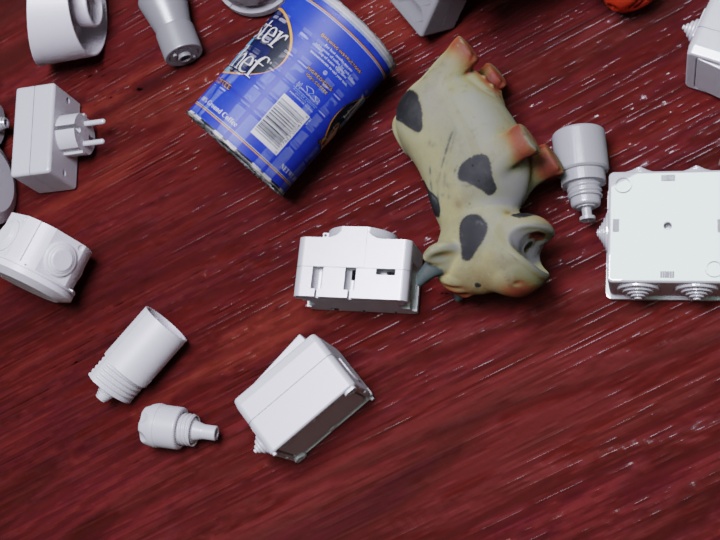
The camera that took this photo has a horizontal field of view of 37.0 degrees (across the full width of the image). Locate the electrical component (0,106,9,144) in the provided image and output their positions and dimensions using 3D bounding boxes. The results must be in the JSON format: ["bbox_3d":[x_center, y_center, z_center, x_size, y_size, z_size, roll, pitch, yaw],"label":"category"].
[{"bbox_3d":[-0.356,-0.128,0.973,0.081,0.043,0.043,-6,74,13],"label":"electrical component"}]

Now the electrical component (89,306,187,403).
[{"bbox_3d":[-0.183,0.074,0.870,0.043,0.043,0.081,41,89,21],"label":"electrical component"}]

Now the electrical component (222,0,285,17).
[{"bbox_3d":[-0.094,-0.265,0.932,0.080,0.051,0.080,-3,77,15],"label":"electrical component"}]

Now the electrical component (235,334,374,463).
[{"bbox_3d":[-0.049,0.100,0.816,0.096,0.062,0.061,-40,69,2],"label":"electrical component"}]

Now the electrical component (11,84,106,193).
[{"bbox_3d":[-0.257,-0.117,0.940,0.076,0.047,0.083,-5,74,14],"label":"electrical component"}]

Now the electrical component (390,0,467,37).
[{"bbox_3d":[0.078,-0.242,0.873,0.076,0.083,0.047,-22,65,-32],"label":"electrical component"}]

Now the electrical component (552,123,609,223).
[{"bbox_3d":[0.169,-0.074,0.815,0.040,0.040,0.078,-7,74,14],"label":"electrical component"}]

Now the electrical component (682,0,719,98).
[{"bbox_3d":[0.281,-0.157,0.794,0.096,0.062,0.061,23,82,20],"label":"electrical component"}]

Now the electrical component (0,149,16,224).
[{"bbox_3d":[-0.342,-0.074,0.936,0.051,0.080,0.080,-11,72,18],"label":"electrical component"}]

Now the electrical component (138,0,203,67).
[{"bbox_3d":[-0.164,-0.213,0.945,0.044,0.044,0.065,-24,75,8],"label":"electrical component"}]

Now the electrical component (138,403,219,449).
[{"bbox_3d":[-0.142,0.125,0.850,0.061,0.035,0.035,5,77,14],"label":"electrical component"}]

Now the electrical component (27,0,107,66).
[{"bbox_3d":[-0.264,-0.232,0.950,0.064,0.099,0.099,-2,75,9],"label":"electrical component"}]

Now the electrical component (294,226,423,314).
[{"bbox_3d":[0.000,0.000,0.835,0.089,0.050,0.055,2,76,16],"label":"electrical component"}]

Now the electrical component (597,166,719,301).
[{"bbox_3d":[0.224,-0.026,0.782,0.100,0.048,0.099,0,76,16],"label":"electrical component"}]

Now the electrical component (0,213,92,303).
[{"bbox_3d":[-0.269,-0.009,0.898,0.080,0.080,0.051,20,76,20],"label":"electrical component"}]
